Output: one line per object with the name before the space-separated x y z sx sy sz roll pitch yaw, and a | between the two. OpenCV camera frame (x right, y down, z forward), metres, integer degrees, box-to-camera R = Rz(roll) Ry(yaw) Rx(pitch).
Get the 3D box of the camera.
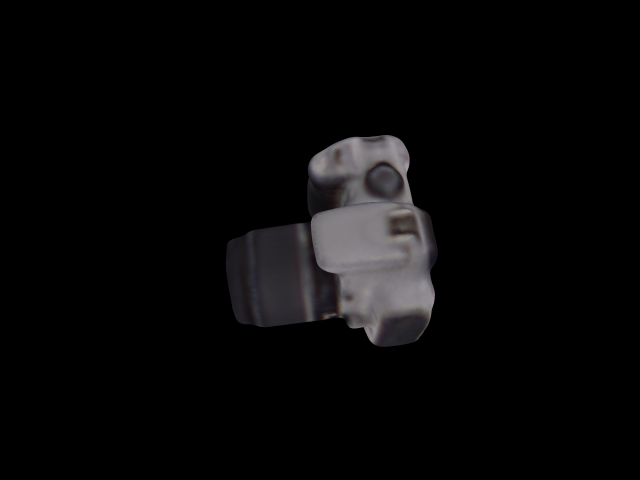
camera | 0.004 0.001 0.400 0.137 0.101 0.143 -8 66 -3
